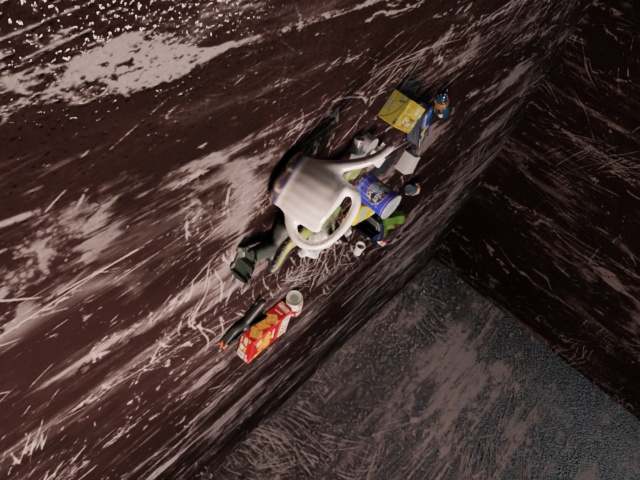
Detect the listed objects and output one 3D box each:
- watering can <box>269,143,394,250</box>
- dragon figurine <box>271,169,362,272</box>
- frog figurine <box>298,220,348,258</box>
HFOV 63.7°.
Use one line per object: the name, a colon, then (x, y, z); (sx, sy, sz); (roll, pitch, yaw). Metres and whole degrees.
watering can: (0.012, -0.142, 1.287); (0.344, 0.224, 0.105); (-56, 179, 13)
dragon figurine: (0.005, -0.075, 1.481); (0.410, 0.123, 0.240); (-58, 156, 0)
frog figurine: (-0.004, -0.006, 1.746); (0.158, 0.122, 0.139); (-18, -175, 26)
